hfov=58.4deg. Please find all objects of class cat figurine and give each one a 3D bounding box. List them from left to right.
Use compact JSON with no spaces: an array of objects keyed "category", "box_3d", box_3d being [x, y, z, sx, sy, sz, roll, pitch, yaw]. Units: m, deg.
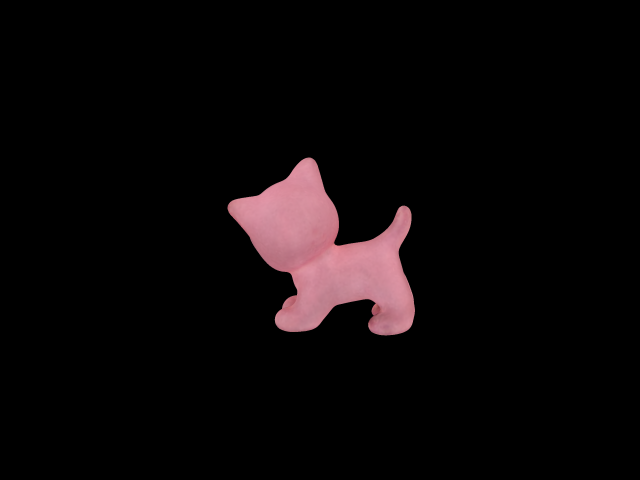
[{"category":"cat figurine","box_3d":[0.004,0.001,0.400,0.127,0.118,0.067,0,7,4]}]
